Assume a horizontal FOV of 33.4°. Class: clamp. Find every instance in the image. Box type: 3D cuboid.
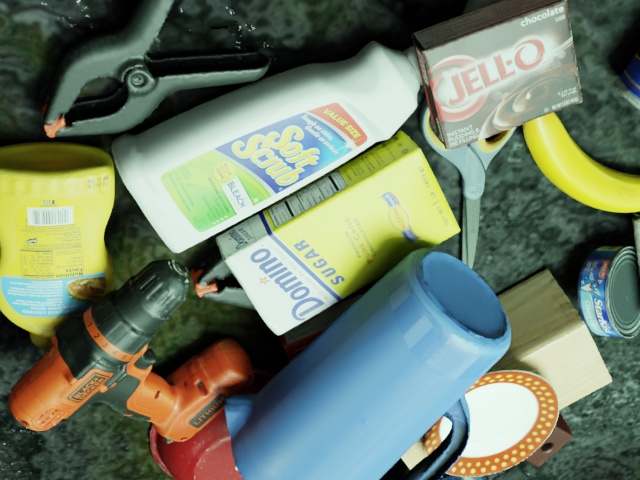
[{"bbox_3d":[-0.006,0.001,0.906,0.209,0.036,0.164,-9,121,-11],"label":"clamp"},{"bbox_3d":[-0.133,-0.135,0.768,0.171,0.039,0.120,-25,127,2],"label":"clamp"}]

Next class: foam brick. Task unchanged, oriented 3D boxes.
[{"bbox_3d":[0.210,0.188,1.095,0.078,0.051,0.053,31,111,-32],"label":"foam brick"}]

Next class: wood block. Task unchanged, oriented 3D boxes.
[{"bbox_3d":[0.156,0.129,1.013,0.206,0.090,0.090,-30,127,6],"label":"wood block"}]

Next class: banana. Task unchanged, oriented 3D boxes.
[{"bbox_3d":[0.240,-0.065,0.934,0.197,0.037,0.070,19,113,-27],"label":"banana"}]

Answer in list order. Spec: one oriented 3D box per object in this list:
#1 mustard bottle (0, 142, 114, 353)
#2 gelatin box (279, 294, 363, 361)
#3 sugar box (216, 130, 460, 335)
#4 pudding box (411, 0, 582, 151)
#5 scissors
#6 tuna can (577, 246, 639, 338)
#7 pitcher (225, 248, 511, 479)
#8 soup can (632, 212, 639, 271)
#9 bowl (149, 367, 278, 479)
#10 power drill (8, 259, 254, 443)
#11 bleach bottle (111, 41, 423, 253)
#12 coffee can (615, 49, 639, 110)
[{"bbox_3d":[-0.211,0.018,0.842,0.096,0.058,0.192,-3,125,-15],"label":"mustard bottle"},{"bbox_3d":[0.015,0.098,0.985,0.089,0.030,0.073,-23,128,0],"label":"gelatin box"},{"bbox_3d":[0.015,-0.004,0.860,0.176,0.048,0.093,-32,123,-1],"label":"sugar box"},{"bbox_3d":[0.132,-0.128,0.795,0.113,0.039,0.090,-22,128,-1],"label":"pudding box"},{"bbox_3d":[0.115,-0.054,0.917,0.096,0.016,0.202,4,123,-18],"label":"scissors"},{"bbox_3d":[0.275,0.048,0.997,0.085,0.034,0.086,0,91,-46],"label":"tuna can"},{"bbox_3d":[0.050,0.127,0.889,0.148,0.145,0.243,4,137,-48],"label":"pitcher"},{"bbox_3d":[0.324,0.021,0.972,0.068,0.068,0.102,-11,99,-9],"label":"soup can"},{"bbox_3d":[-0.078,0.198,1.013,0.162,0.055,0.162,-8,126,-12],"label":"bowl"},{"bbox_3d":[-0.138,0.099,0.888,0.184,0.057,0.187,-40,145,14],"label":"power drill"},{"bbox_3d":[-0.026,-0.089,0.821,0.251,0.068,0.102,-28,130,1],"label":"bleach bottle"},{"bbox_3d":[0.318,-0.156,0.849,0.102,0.103,0.140,17,118,-27],"label":"coffee can"}]
